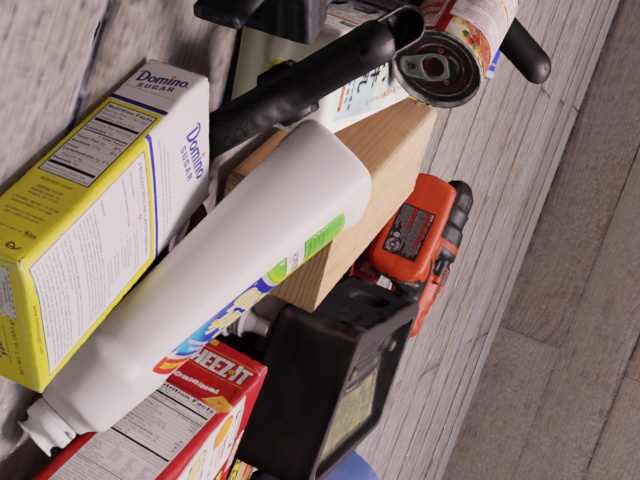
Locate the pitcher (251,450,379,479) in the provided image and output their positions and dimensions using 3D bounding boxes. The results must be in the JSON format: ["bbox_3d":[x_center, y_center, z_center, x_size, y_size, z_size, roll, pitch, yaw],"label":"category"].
[{"bbox_3d":[-0.061,0.283,0.925,0.242,0.145,0.149,-34,162,-31],"label":"pitcher"}]

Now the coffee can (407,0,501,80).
[{"bbox_3d":[0.138,-0.235,1.012,0.102,0.103,0.140,-12,121,-70],"label":"coffee can"}]

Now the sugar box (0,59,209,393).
[{"bbox_3d":[-0.120,-0.013,0.575,0.176,0.048,0.093,-58,161,-44],"label":"sugar box"}]

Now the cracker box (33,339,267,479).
[{"bbox_3d":[-0.130,0.179,0.706,0.213,0.072,0.164,-45,160,-55],"label":"cracker box"}]

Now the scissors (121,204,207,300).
[{"bbox_3d":[-0.105,0.044,0.728,0.096,0.016,0.202,-48,156,-26],"label":"scissors"}]

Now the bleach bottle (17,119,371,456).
[{"bbox_3d":[-0.078,0.035,0.657,0.250,0.068,0.103,-43,173,-15],"label":"bleach bottle"}]

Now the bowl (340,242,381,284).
[{"bbox_3d":[0.040,-0.024,1.044,0.162,0.055,0.162,-57,160,-34],"label":"bowl"}]

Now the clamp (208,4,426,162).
[{"bbox_3d":[-0.016,-0.089,0.632,0.171,0.039,0.120,-30,-178,12],"label":"clamp"}]

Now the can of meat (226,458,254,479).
[{"bbox_3d":[-0.081,0.165,0.896,0.102,0.057,0.084,-67,166,-5],"label":"can of meat"}]

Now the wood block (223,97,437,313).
[{"bbox_3d":[0.008,-0.046,0.849,0.205,0.091,0.090,-47,157,-51],"label":"wood block"}]

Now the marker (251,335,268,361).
[{"bbox_3d":[-0.064,0.141,0.980,0.020,0.020,0.121,-19,128,-69],"label":"marker"}]

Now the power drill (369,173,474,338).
[{"bbox_3d":[0.108,-0.001,1.083,0.187,0.057,0.184,59,53,-69],"label":"power drill"}]

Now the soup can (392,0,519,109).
[{"bbox_3d":[0.103,-0.156,0.796,0.068,0.068,0.102,92,22,-48],"label":"soup can"}]

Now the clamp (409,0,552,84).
[{"bbox_3d":[0.107,-0.216,0.869,0.036,0.165,0.210,-38,126,-28],"label":"clamp"}]
